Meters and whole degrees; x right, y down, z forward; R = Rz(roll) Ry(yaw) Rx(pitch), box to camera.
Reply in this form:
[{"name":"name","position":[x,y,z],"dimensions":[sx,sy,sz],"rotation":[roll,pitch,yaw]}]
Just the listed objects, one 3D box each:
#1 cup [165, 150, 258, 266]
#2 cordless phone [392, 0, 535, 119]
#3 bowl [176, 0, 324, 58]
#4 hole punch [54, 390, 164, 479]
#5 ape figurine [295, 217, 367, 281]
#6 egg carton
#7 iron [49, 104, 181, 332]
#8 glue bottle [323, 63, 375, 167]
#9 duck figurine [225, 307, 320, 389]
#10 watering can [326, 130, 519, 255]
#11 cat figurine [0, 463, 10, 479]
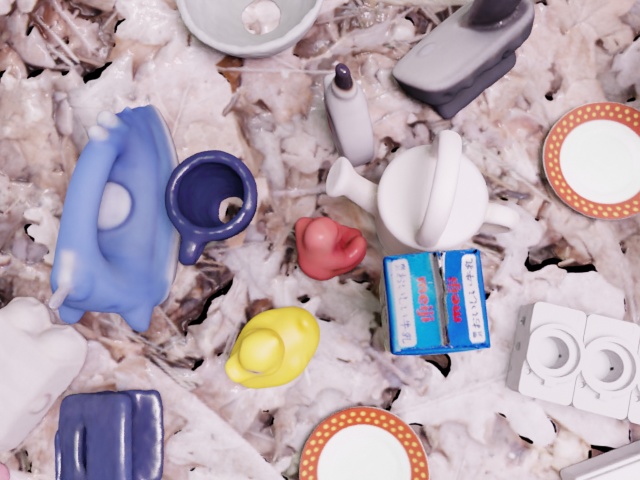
[{"name":"cup","position":[-0.107,-0.024,0.594],"dimensions":[0.091,0.095,0.118],"rotation":[18,82,8]},{"name":"cordless phone","position":[0.148,-0.213,0.561],"dimensions":[0.147,0.185,0.094],"rotation":[-44,80,-4]},{"name":"bowl","position":[-0.071,-0.272,0.645],"dimensions":[0.167,0.075,0.167],"rotation":[-1,80,4]},{"name":"hole punch","position":[-0.215,0.205,0.565],"dimensions":[0.101,0.091,0.109],"rotation":[-5,80,4]},{"name":"ape figurine","position":[0.005,0.002,0.582],"dimensions":[0.077,0.092,0.076],"rotation":[42,86,10]},{"name":"egg carton","position":[-0.317,0.140,0.595],"dimensions":[0.107,0.069,0.150],"rotation":[36,85,9]},{"name":"iron","position":[-0.214,-0.041,0.582],"dimensions":[0.118,0.141,0.258],"rotation":[5,81,5]},{"name":"glue bottle","position":[0.025,-0.130,0.562],"dimensions":[0.037,0.173,0.078],"rotation":[-23,79,0]},{"name":"duck figurine","position":[-0.050,0.108,0.571],"dimensions":[0.104,0.086,0.077],"rotation":[-35,79,-2]},{"name":"watering can","position":[0.094,-0.035,0.530],"dimensions":[0.172,0.194,0.101],"rotation":[-9,79,3]},{"name":"cat figurine","position":[-0.347,0.290,0.546],"dimensions":[0.067,0.118,0.128],"rotation":[-25,79,0]}]
